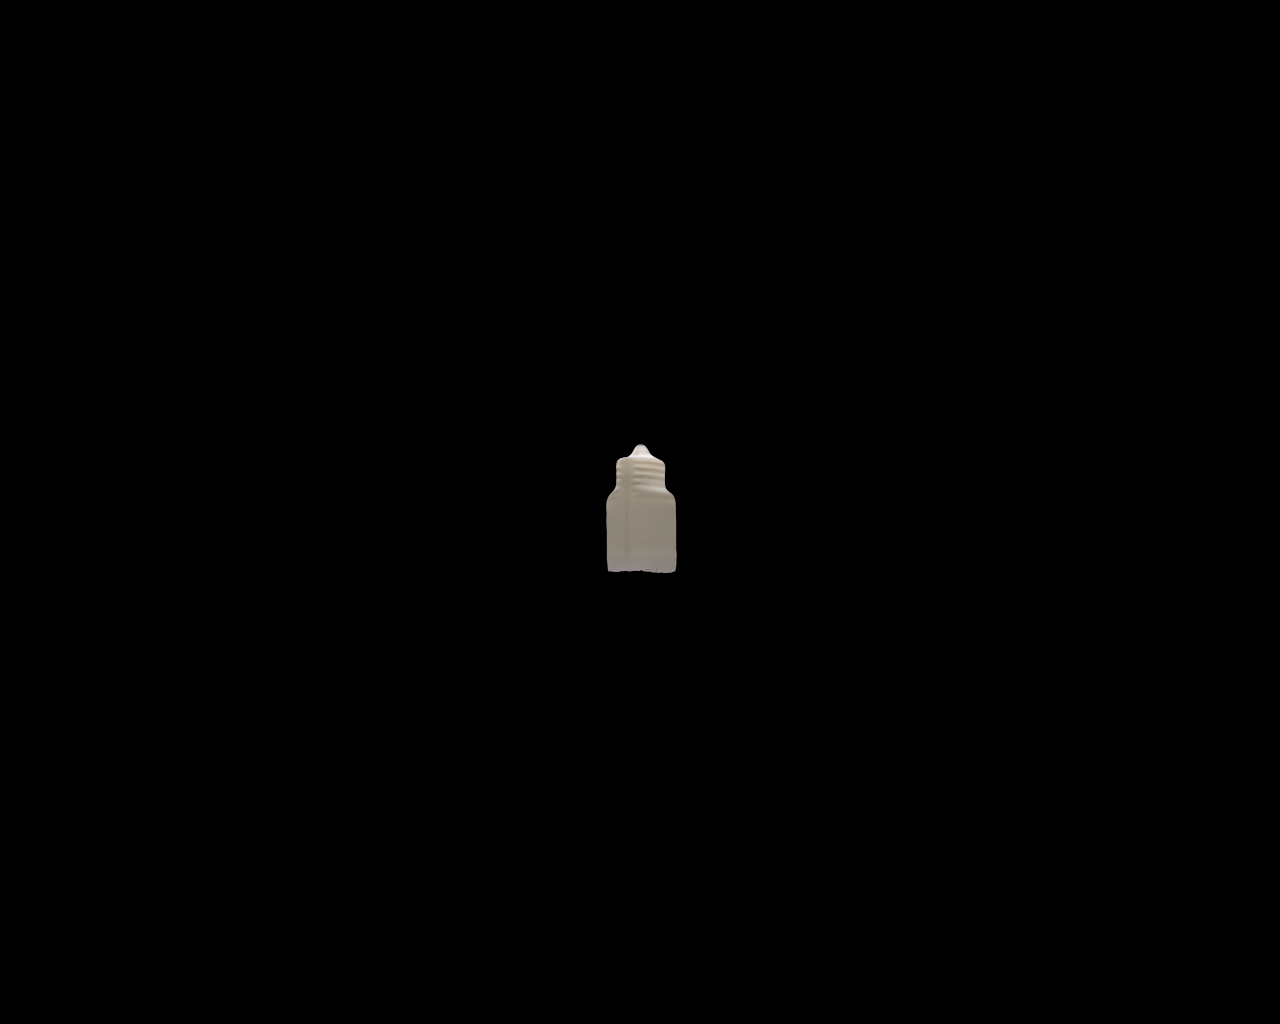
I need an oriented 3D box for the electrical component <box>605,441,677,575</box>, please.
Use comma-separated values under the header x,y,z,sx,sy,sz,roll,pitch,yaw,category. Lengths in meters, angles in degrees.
x,y,z,sx,sy,sz,roll,pitch,yaw,category
0.001,-0.003,0.650,0.043,0.081,0.043,0,-3,0,electrical component
